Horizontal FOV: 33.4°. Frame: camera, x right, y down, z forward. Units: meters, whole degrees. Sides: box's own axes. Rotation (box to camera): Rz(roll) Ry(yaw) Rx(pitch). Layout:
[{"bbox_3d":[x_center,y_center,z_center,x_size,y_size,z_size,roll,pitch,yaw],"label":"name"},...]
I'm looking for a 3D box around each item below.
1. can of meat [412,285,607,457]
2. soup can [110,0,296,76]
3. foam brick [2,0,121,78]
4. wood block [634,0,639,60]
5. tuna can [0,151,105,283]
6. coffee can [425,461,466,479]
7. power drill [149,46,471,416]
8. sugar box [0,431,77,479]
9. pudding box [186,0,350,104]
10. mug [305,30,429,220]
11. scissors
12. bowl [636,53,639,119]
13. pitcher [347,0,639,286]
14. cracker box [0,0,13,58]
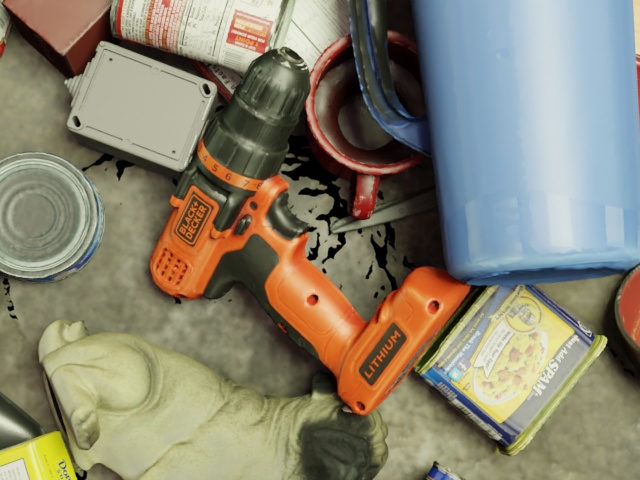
[{"bbox_3d":[0.124,0.077,0.709,0.084,0.057,0.102,40,83,2],"label":"can of meat"},{"bbox_3d":[-0.072,-0.144,0.670,0.102,0.068,0.068,18,83,0],"label":"soup can"},{"bbox_3d":[-0.164,-0.144,0.695,0.053,0.078,0.051,43,82,1],"label":"foam brick"},{"bbox_3d":[0.228,-0.148,0.722,0.206,0.090,0.091,12,85,-4],"label":"wood block"},{"bbox_3d":[-0.186,-0.015,0.704,0.086,0.034,0.086,0,85,-5],"label":"tuna can"},{"bbox_3d":[0.080,0.226,0.668,0.103,0.103,0.140,32,83,-1],"label":"coffee can"},{"bbox_3d":[-0.004,0.001,0.652,0.188,0.057,0.185,39,122,14],"label":"power drill"},{"bbox_3d":[-0.228,0.189,0.653,0.176,0.048,0.093,-20,86,15],"label":"sugar box"},{"bbox_3d":[-0.033,-0.142,0.726,0.113,0.039,0.090,-41,88,-5],"label":"pudding box"},{"bbox_3d":[0.032,-0.071,0.702,0.093,0.081,0.117,4,84,-5],"label":"mug"},{"bbox_3d":[0.104,-0.056,0.740,0.201,0.016,0.096,-3,83,-5],"label":"scissors"},{"bbox_3d":[0.177,-0.037,0.685,0.162,0.055,0.162,2,118,3],"label":"bowl"},{"bbox_3d":[0.106,-0.098,0.606,0.144,0.149,0.243,-1,82,-17],"label":"pitcher"},{"bbox_3d":[-0.290,-0.228,0.697,0.213,0.072,0.164,16,82,-2],"label":"cracker box"}]
